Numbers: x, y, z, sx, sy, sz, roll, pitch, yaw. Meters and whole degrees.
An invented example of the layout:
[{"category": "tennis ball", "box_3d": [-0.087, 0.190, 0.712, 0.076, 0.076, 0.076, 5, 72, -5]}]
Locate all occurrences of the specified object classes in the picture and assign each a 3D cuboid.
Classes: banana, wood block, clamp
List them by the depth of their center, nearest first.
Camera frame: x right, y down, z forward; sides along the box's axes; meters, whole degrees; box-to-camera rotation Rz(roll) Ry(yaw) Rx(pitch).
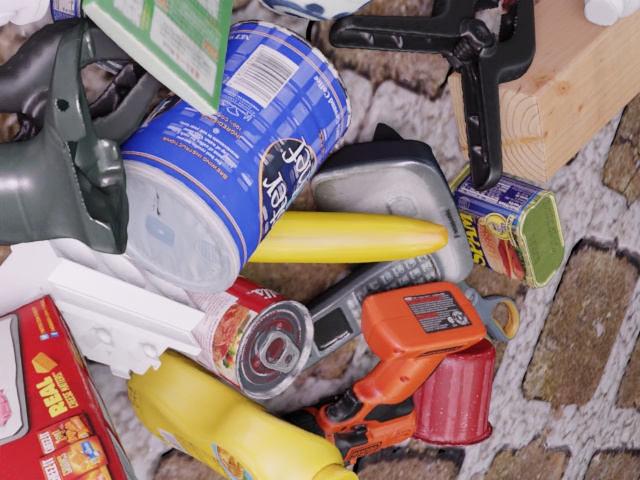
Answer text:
[{"category": "clamp", "box_3d": [-0.156, -0.074, 0.564, 0.171, 0.039, 0.120, -42, 138, -17]}, {"category": "banana", "box_3d": [-0.013, -0.001, 0.739, 0.197, 0.070, 0.037, 1, 96, -14]}, {"category": "clamp", "box_3d": [0.105, -0.153, 0.820, 0.164, 0.036, 0.209, 40, 51, -9]}, {"category": "wood block", "box_3d": [0.216, -0.151, 0.936, 0.205, 0.091, 0.090, -41, 134, -28]}]

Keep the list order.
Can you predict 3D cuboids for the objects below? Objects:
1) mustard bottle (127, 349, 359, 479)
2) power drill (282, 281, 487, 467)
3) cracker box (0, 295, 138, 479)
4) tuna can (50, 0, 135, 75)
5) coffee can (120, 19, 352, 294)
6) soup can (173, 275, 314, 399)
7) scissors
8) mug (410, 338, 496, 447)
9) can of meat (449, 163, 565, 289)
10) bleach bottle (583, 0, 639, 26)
[{"category": "mustard bottle", "box_3d": [-0.042, 0.140, 0.709, 0.058, 0.192, 0.096, -50, 137, -20]}, {"category": "power drill", "box_3d": [0.031, 0.115, 0.832, 0.184, 0.057, 0.188, -9, 145, -39]}, {"category": "cracker box", "box_3d": [-0.197, 0.137, 0.510, 0.213, 0.164, 0.072, -26, 130, -12]}, {"category": "tuna can", "box_3d": [-0.113, -0.139, 0.621, 0.085, 0.034, 0.086, -23, 124, -40]}, {"category": "coffee can", "box_3d": [-0.058, -0.052, 0.651, 0.140, 0.103, 0.103, -54, 140, -32]}, {"category": "soup can", "box_3d": [-0.063, 0.056, 0.716, 0.068, 0.102, 0.068, -23, 124, -40]}, {"category": "scissors", "box_3d": [0.135, 0.073, 1.011, 0.201, 0.016, 0.096, 28, 86, -50]}, {"category": "mug", "box_3d": [0.116, 0.126, 0.970, 0.117, 0.093, 0.081, -45, 141, -71]}, {"category": "can of meat", "box_3d": [0.167, -0.012, 0.953, 0.057, 0.084, 0.102, -46, 136, -23]}, {"category": "bleach bottle", "box_3d": [0.270, -0.282, 0.901, 0.102, 0.068, 0.250, 57, 50, -41]}]
